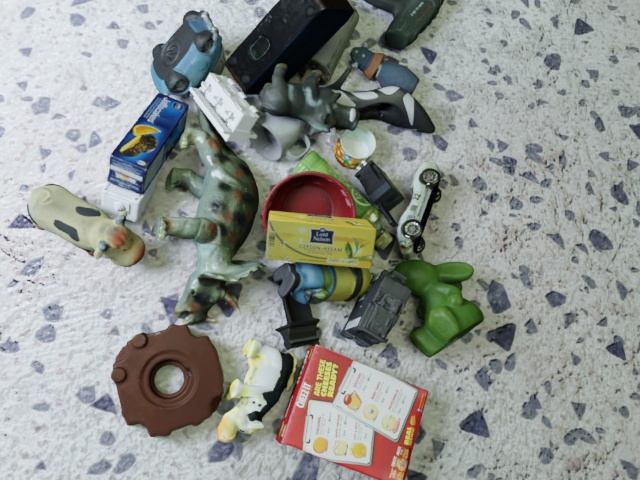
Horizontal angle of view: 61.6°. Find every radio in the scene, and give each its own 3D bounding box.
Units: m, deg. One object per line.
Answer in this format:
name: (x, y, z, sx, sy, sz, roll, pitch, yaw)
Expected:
radio: (-0.058, -0.358, 0.961, 0.073, 0.229, 0.131, 54, 31, 3)

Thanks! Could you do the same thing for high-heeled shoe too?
high-heeled shoe: (0.103, -0.238, 1.066, 0.249, 0.086, 0.145, 30, 77, -5)

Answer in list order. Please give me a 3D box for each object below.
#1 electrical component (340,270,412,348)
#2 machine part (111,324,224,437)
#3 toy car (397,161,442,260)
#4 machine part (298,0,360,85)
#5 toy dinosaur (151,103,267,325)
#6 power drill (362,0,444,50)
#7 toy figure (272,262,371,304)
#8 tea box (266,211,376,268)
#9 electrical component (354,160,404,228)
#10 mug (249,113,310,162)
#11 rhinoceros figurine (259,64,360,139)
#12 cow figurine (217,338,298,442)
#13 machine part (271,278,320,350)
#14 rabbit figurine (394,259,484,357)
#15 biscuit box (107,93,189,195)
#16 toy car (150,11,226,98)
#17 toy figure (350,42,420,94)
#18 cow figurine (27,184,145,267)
electrical component: (0.101, 0.117, 0.937, 0.058, 0.115, 0.134, 33, 70, -7)
machine part: (-0.237, 0.219, 0.846, 0.179, 0.056, 0.179, 4, 74, -15)
toy car: (0.189, -0.057, 1.031, 0.056, 0.073, 0.201, 14, 68, 21)
machine part: (0.016, -0.401, 1.086, 0.079, 0.079, 0.243, 25, 70, -7)
toy dinosaur: (-0.171, -0.061, 0.920, 0.192, 0.131, 0.405, 20, 65, -23)
power drill: (0.165, -0.539, 1.174, 0.207, 0.086, 0.232, 32, 71, -13)
toy figure: (0.010, 0.069, 0.913, 0.180, 0.089, 0.082, 10, 69, -44)
tea box: (-0.002, -0.003, 0.872, 0.170, 0.098, 0.068, 4, 101, -7)
electrical component: (0.120, -0.084, 1.000, 0.048, 0.074, 0.119, -40, 56, 15)
mug: (-0.062, -0.203, 1.005, 0.109, 0.080, 0.107, 38, 60, 6)
rhinoceros figurine: (-0.015, -0.243, 0.966, 0.190, 0.073, 0.112, 8, 58, -29)
cow figurine: (-0.102, 0.251, 0.870, 0.098, 0.068, 0.167, 25, 70, -14)
machine part: (-0.044, 0.118, 0.929, 0.084, 0.039, 0.139, 0, 69, -36)
rabbit figurine: (0.214, 0.096, 0.977, 0.159, 0.121, 0.170, -27, 68, -24)
biscuit box: (-0.284, -0.166, 0.902, 0.063, 0.059, 0.203, 21, 43, -8)
toy car: (-0.228, -0.328, 0.980, 0.161, 0.103, 0.109, -42, 62, 20)
toy figure: (0.130, -0.349, 1.114, 0.154, 0.057, 0.064, 30, 63, 0)
cow figurine: (-0.364, -0.023, 0.844, 0.195, 0.127, 0.085, 30, 72, -3)
